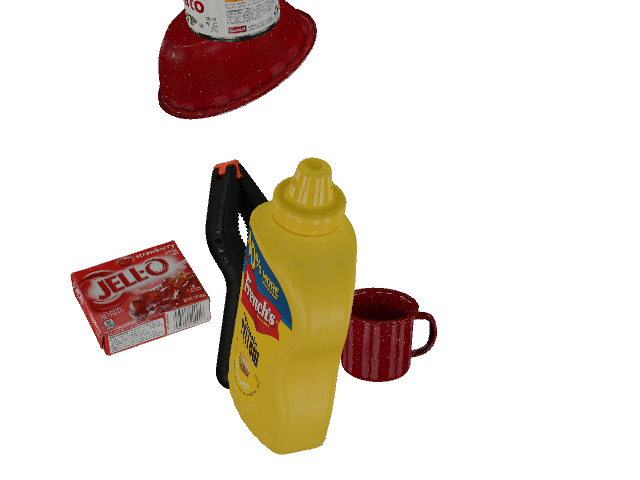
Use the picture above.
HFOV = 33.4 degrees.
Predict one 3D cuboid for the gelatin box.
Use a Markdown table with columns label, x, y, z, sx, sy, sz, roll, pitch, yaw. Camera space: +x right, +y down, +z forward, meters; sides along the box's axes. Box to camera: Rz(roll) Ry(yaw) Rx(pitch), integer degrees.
| label | x | y | z | sx | sy | sz | roll | pitch | yaw |
| --- | --- | --- | --- | --- | --- | --- | --- | --- | --- |
| gelatin box | -0.140 | 0.043 | 0.829 | 0.089 | 0.030 | 0.073 | -18 | 46 | -22 |

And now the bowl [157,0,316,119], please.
| label | x | y | z | sx | sy | sz | roll | pitch | yaw |
| --- | --- | --- | --- | --- | --- | --- | --- | --- | --- |
| bowl | -0.088 | -0.182 | 0.965 | 0.162 | 0.162 | 0.055 | 0 | -44 | 34 |

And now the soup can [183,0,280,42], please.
| label | x | y | z | sx | sy | sz | roll | pitch | yaw |
| --- | --- | --- | --- | --- | --- | --- | --- | --- | --- |
| soup can | -0.063 | -0.194 | 0.715 | 0.068 | 0.102 | 0.068 | -2 | 40 | 2 |

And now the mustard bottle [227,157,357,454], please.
| label | x | y | z | sx | sy | sz | roll | pitch | yaw |
| --- | --- | --- | --- | --- | --- | --- | --- | --- | --- |
| mustard bottle | -0.016 | 0.033 | 0.636 | 0.058 | 0.192 | 0.096 | -7 | 42 | -20 |

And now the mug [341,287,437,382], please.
| label | x | y | z | sx | sy | sz | roll | pitch | yaw |
| --- | --- | --- | --- | --- | --- | --- | --- | --- | --- |
| mug | 0.077 | 0.110 | 1.236 | 0.117 | 0.081 | 0.093 | -2 | 22 | -8 |

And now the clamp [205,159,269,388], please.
| label | x | y | z | sx | sy | sz | roll | pitch | yaw |
| --- | --- | --- | --- | --- | --- | --- | --- | --- | --- |
| clamp | -0.060 | 0.026 | 1.041 | 0.036 | 0.210 | 0.164 | -10 | 0 | 35 |
